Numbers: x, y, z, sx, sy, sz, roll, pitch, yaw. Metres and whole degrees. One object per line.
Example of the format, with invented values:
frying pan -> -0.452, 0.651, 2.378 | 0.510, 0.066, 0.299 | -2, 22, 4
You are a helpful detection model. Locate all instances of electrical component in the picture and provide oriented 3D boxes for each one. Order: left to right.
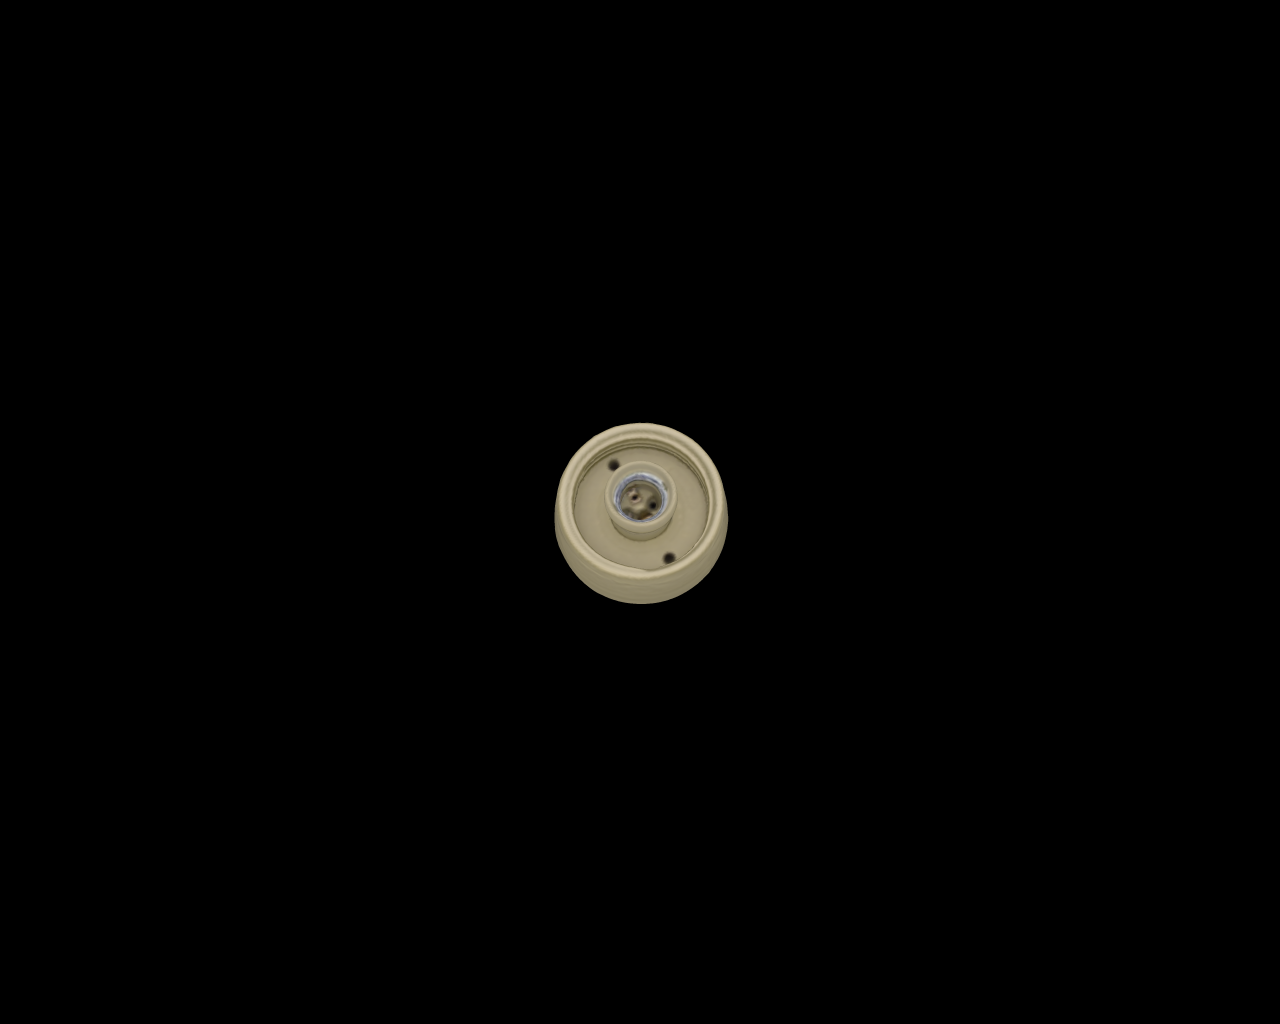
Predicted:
electrical component -> 0.001, -0.003, 0.650 | 0.108, 0.108, 0.060 | 0, -17, 0
